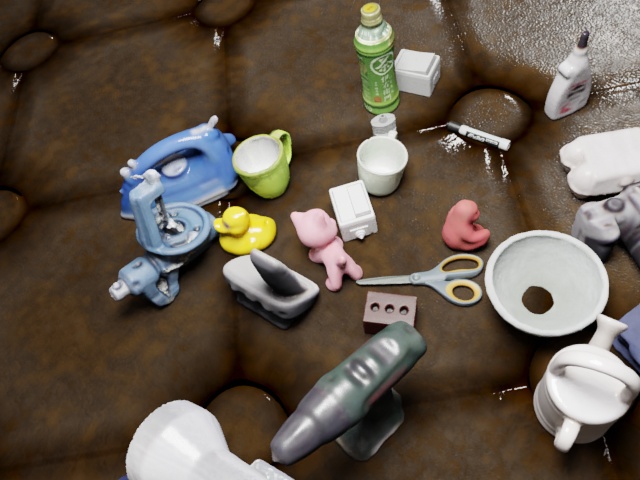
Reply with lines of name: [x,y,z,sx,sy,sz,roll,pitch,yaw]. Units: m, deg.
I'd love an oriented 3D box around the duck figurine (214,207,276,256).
duck figurine: [-0.131,-0.024,0.981,0.104,0.086,0.077,-9,58,6]

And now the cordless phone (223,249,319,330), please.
cordless phone: [-0.087,0.047,0.871,0.147,0.185,0.094,23,67,23]

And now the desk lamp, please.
desk lamp: [-0.110,0.302,0.708,0.202,0.214,0.118,21,66,22]

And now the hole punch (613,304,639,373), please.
hole punch: [0.463,0.132,0.766,0.101,0.091,0.108,-32,59,-8]

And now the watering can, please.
watering can: [0.329,0.173,0.707,0.100,0.194,0.173,2,60,13]

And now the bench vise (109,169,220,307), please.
bench vise: [-0.255,0.002,0.911,0.121,0.220,0.207,12,63,18]

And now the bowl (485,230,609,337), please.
bowl: [0.325,0.073,0.838,0.167,0.075,0.167,-5,59,9]

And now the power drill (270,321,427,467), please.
power drill: [0.047,0.213,0.732,0.075,0.209,0.230,38,73,28]

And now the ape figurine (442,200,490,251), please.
ape figurine: [0.230,-0.029,0.907,0.076,0.092,0.077,-17,58,1]

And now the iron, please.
iron: [-0.269,-0.130,1.039,0.258,0.142,0.118,-26,58,-4]

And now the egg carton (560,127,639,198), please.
egg carton: [0.473,-0.122,0.927,0.150,0.069,0.107,-9,58,6]

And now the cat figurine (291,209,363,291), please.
cat figurine: [0.008,0.003,0.918,0.067,0.118,0.127,-32,59,-8]

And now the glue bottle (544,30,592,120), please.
glue bottle: [0.430,-0.282,0.969,0.078,0.173,0.037,-29,58,-6]

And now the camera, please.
camera: [0.470,-0.007,0.841,0.143,0.101,0.136,-17,58,1]

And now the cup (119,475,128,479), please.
cup: [-0.239,0.375,0.761,0.091,0.095,0.118,33,71,26]
